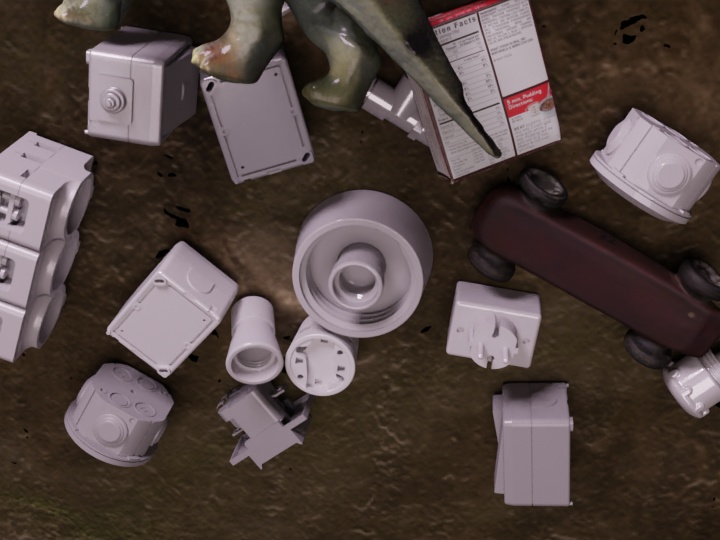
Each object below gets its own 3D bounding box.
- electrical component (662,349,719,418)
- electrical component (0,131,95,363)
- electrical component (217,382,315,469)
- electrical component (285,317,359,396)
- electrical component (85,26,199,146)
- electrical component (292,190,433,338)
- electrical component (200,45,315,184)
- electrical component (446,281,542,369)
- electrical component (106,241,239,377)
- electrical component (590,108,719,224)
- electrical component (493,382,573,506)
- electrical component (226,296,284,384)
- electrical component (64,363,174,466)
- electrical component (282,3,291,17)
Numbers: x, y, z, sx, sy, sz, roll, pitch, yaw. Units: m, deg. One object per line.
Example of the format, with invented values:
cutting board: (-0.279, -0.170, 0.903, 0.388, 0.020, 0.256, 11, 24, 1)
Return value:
electrical component: (0.269, 0.080, 0.829, 0.062, 0.048, 0.048, -37, 105, 14)
electrical component: (-0.256, -0.016, 0.824, 0.062, 0.089, 0.150, 20, 115, -2)
electrical component: (-0.080, 0.121, 0.893, 0.081, 0.042, 0.063, -35, 103, 19)
electrical component: (-0.028, 0.065, 0.856, 0.055, 0.047, 0.055, 3, 115, 6)
electrical component: (-0.153, -0.128, 0.756, 0.061, 0.096, 0.061, 9, 115, 3)
electrical component: (0.000, 0.000, 0.816, 0.108, 0.060, 0.108, 3, 115, 6)
electrical component: (-0.076, -0.121, 0.767, 0.062, 0.061, 0.096, -16, 118, -1)
electrical component: (0.101, 0.050, 0.817, 0.066, 0.076, 0.047, 10, 115, 3)
electrical component: (-0.150, 0.033, 0.853, 0.062, 0.061, 0.096, 39, 121, -11)
electrical component: (0.205, -0.072, 0.747, 0.080, 0.080, 0.051, 30, 109, -7)
electrical component: (0.138, 0.145, 0.865, 0.061, 0.061, 0.096, -1, 114, 8)
electrical component: (-0.084, 0.052, 0.847, 0.044, 0.065, 0.044, -4, 129, -5)
electrical component: (-0.197, 0.119, 0.886, 0.080, 0.080, 0.051, 29, 110, -7)
electrical component: (-0.051, -0.220, 0.728, 0.083, 0.047, 0.075, -27, 108, 18)
